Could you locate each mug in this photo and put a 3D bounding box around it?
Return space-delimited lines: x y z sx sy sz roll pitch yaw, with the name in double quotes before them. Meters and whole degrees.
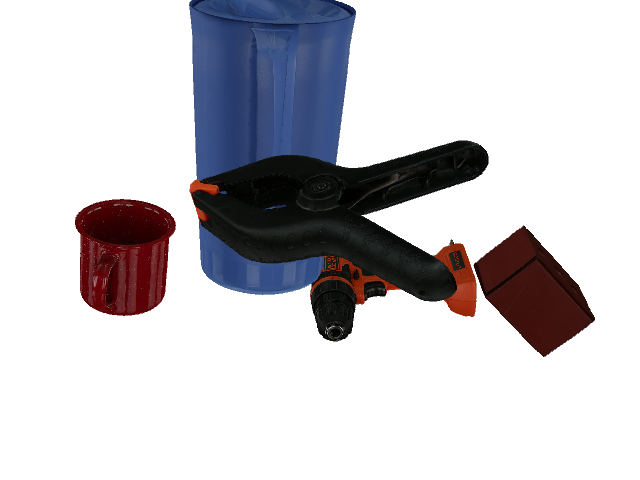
"mug" -0.188 0.023 1.002 0.093 0.081 0.117 10 29 3

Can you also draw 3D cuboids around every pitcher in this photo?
"pitcher" -0.045 -0.078 0.886 0.145 0.243 0.148 21 28 36

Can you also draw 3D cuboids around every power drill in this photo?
"power drill" 0.081 0.055 1.228 0.187 0.057 0.184 -1 28 -1

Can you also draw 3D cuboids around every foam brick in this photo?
"foam brick" 0.165 0.040 0.824 0.051 0.078 0.053 -39 23 16

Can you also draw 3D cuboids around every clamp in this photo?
"clamp" 0.007 -0.010 0.593 0.171 0.039 0.120 -4 35 13
